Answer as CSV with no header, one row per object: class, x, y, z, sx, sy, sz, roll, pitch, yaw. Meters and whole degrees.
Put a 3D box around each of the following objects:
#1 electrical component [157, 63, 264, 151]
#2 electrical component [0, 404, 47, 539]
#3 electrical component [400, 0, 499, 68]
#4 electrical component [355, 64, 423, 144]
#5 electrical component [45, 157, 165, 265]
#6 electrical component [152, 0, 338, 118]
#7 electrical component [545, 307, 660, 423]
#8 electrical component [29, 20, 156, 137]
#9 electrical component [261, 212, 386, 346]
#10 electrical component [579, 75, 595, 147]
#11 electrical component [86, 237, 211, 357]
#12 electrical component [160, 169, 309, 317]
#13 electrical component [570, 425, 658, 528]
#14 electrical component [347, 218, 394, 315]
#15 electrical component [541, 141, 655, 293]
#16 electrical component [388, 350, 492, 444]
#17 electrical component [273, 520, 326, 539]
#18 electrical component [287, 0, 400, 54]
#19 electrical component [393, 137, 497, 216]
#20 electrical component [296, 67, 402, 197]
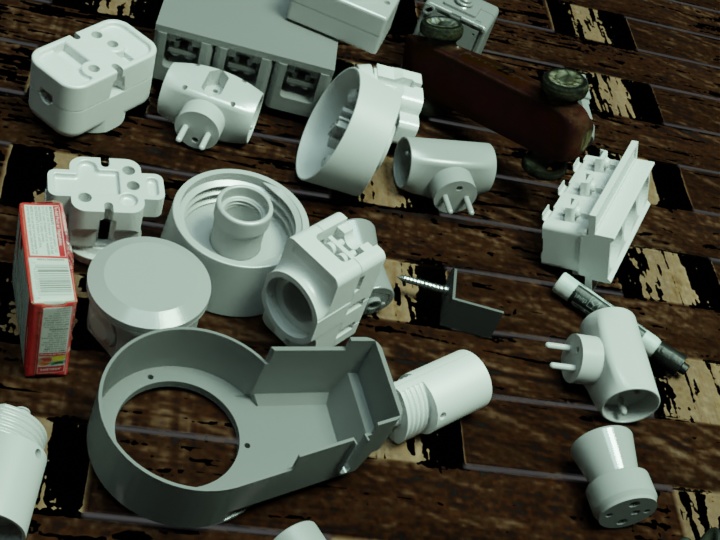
electrical component,-0.125,-0.124,0.866,0.077,0.043,0.079,19,45,-3
electrical component,-0.202,0.113,0.612,0.043,0.043,0.081,12,45,-10
electrical component,0.086,-0.219,0.998,0.062,0.096,0.061,26,41,4
electrical component,0.018,-0.145,0.931,0.057,0.058,0.078,12,45,-14
electrical component,-0.181,-0.040,0.755,0.078,0.057,0.058,1,48,-20
electrical component,-0.098,-0.191,0.926,0.150,0.061,0.089,13,45,-9
electrical component,0.175,0.068,0.796,0.079,0.044,0.077,8,46,-14
electrical component,-0.210,-0.148,0.845,0.054,0.059,0.095,37,47,15
electrical component,-0.029,0.015,0.738,0.050,0.089,0.056,43,48,20
electrical component,0.188,-0.139,0.988,0.048,0.066,0.055,5,65,-39
electrical component,-0.143,0.021,0.717,0.080,0.051,0.080,11,45,-11
electrical component,-0.088,-0.027,0.775,0.108,0.060,0.108,11,45,-11
electrical component,0.172,0.140,0.727,0.045,0.045,0.055,2,48,-19
electrical component,0.000,0.000,0.798,0.044,0.044,0.065,-5,55,-24
electrical component,0.198,-0.047,0.899,0.063,0.078,0.121,14,40,24
electrical component,0.046,0.087,0.730,0.081,0.043,0.043,-20,58,-34
electrical component,-0.025,0.178,0.620,0.044,0.044,0.065,-17,51,-32
electrical component,-0.009,-0.237,0.904,0.083,0.075,0.047,23,44,1
electrical component,0.074,-0.074,0.893,0.077,0.044,0.079,2,48,-19
electrical component,-0.009,-0.109,0.861,0.064,0.099,0.099,22,44,-8
